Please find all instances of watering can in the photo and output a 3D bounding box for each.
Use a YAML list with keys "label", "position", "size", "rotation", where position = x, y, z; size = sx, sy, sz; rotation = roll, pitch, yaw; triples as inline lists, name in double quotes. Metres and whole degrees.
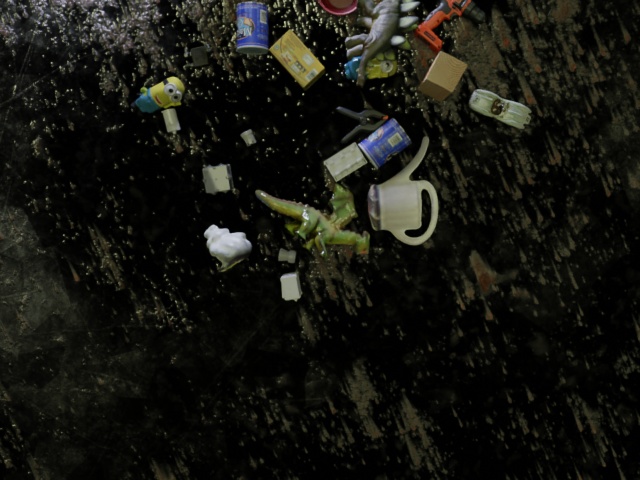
- label: "watering can"
  position: [0.264, -0.153, 1.661]
  size: [0.224, 0.104, 0.346]
  rotation: [-4, 96, 5]

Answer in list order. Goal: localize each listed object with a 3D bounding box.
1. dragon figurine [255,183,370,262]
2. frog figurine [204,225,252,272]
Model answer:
- label: "dragon figurine"
  position: [0.005, -0.086, 1.707]
  size: [0.244, 0.121, 0.410]
  rotation: [-44, 93, -10]
- label: "frog figurine"
  position: [-0.308, 0.011, 1.716]
  size: [0.139, 0.121, 0.160]
  rotation: [-27, 84, -26]
